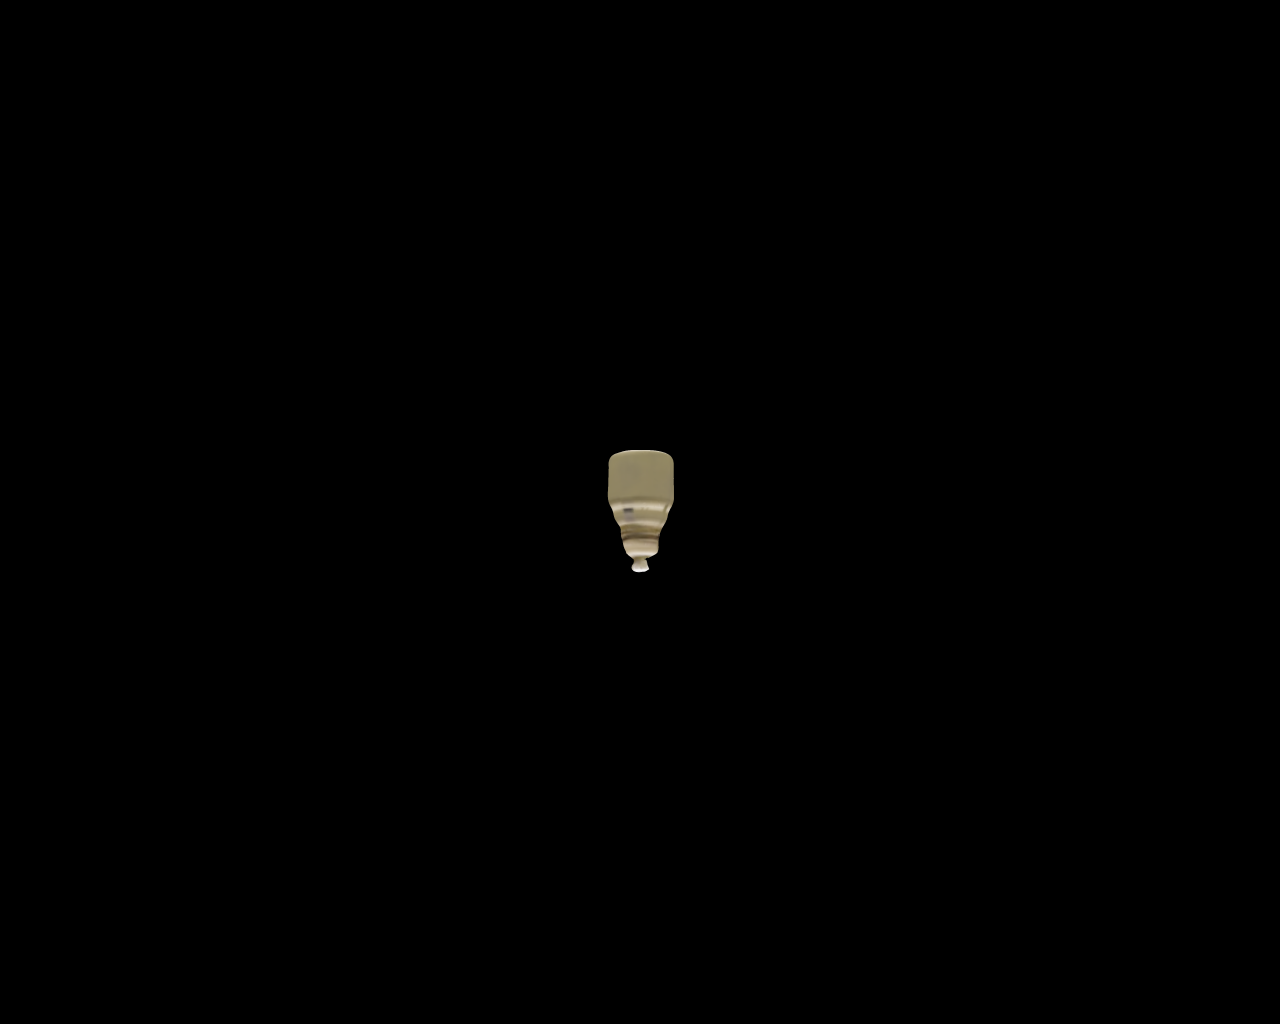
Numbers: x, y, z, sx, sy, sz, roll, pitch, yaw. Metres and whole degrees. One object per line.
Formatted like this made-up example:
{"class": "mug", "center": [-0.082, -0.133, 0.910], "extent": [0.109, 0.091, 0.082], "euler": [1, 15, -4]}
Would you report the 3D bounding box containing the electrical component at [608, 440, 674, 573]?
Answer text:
{"class": "electrical component", "center": [0.001, -0.003, 0.650], "extent": [0.040, 0.078, 0.040], "euler": [0, -7, 0]}
